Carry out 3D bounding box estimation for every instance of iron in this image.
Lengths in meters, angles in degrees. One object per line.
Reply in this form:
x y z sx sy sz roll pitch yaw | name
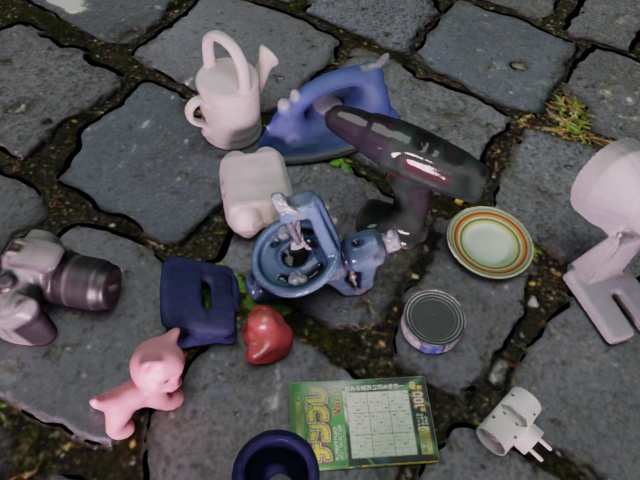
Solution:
0.006 -0.215 0.931 0.259 0.141 0.118 -24 61 -19 | iron

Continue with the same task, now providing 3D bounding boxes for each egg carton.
-0.097 -0.075 0.872 0.107 0.069 0.150 -10 57 -11 | egg carton

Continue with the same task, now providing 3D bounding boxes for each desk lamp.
0.422 -0.001 0.776 0.118 0.213 0.203 -16 59 -14 | desk lamp

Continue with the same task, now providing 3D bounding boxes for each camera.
-0.342 0.059 0.745 0.136 0.101 0.143 10 56 3 | camera

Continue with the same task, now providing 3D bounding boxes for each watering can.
-0.141 -0.250 0.911 0.100 0.194 0.173 21 57 10 | watering can

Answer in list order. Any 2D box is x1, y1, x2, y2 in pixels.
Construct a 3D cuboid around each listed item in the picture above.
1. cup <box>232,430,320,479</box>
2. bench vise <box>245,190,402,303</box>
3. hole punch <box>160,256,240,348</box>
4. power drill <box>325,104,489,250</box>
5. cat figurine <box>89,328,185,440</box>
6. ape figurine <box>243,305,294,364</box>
-0.059 0.273 0.626 0.118 0.095 0.091 -27 62 -20 | cup
0.001 -0.006 0.743 0.208 0.220 0.121 -25 61 -19 | bench vise
-0.156 0.078 0.752 0.101 0.091 0.108 -4 57 -7 | hole punch
0.109 -0.082 0.809 0.229 0.208 0.076 16 56 7 | power drill
-0.209 0.164 0.674 0.128 0.118 0.067 -30 63 -22 | cat figurine
-0.071 0.116 0.732 0.076 0.092 0.078 21 57 10 | ape figurine
